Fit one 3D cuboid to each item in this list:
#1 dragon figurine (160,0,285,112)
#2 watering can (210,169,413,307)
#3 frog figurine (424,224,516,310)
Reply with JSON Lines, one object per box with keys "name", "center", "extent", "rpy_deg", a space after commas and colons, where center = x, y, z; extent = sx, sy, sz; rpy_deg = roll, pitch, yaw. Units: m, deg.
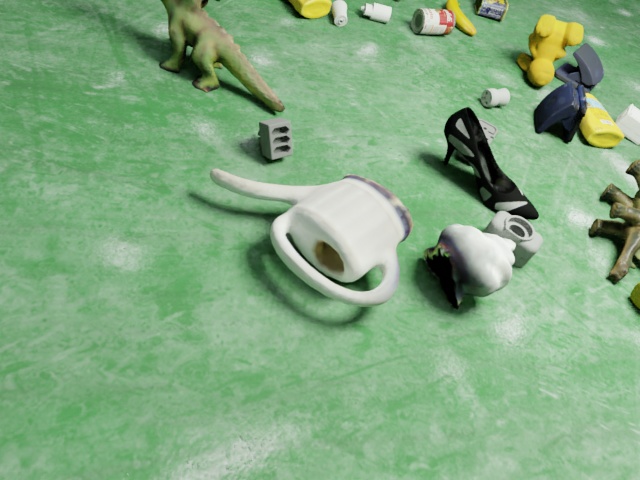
{"name": "dragon figurine", "center": [-0.218, -0.438, 1.020], "extent": [0.412, 0.237, 0.125], "rpy_deg": [28, 44, 10]}
{"name": "watering can", "center": [0.003, -0.042, 0.834], "extent": [0.351, 0.101, 0.227], "rpy_deg": [42, 51, 18]}
{"name": "frog figurine", "center": [0.269, 0.025, 0.855], "extent": [0.160, 0.120, 0.140], "rpy_deg": [-18, 39, -16]}
